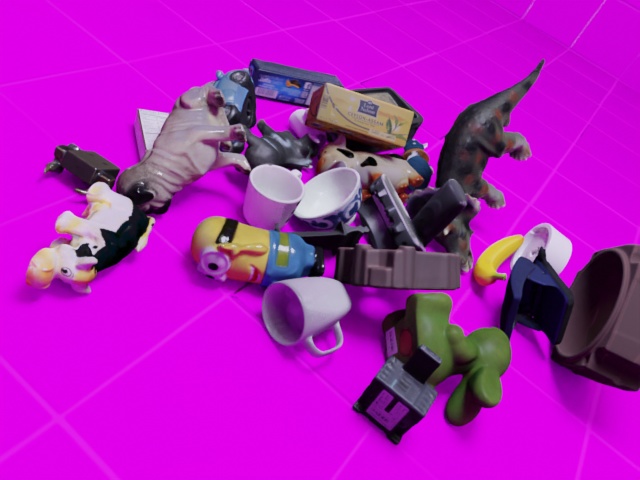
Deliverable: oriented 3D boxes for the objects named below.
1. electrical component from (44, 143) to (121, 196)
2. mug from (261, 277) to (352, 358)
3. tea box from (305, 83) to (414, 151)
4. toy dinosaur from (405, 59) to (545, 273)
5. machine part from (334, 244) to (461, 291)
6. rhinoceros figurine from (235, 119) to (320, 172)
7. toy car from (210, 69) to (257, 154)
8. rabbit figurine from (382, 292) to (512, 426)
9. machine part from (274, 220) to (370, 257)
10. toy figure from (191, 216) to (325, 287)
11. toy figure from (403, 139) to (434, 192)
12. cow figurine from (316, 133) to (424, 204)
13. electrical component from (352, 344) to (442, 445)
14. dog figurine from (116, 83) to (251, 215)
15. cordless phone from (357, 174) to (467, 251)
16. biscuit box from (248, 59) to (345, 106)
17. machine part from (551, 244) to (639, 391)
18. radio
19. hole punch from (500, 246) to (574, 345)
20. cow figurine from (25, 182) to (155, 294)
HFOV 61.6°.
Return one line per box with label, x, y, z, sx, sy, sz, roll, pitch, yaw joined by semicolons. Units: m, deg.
electrical component;-0.328;-0.095;0.747;0.102;0.045;0.078;31;11;0
mug;-0.004;0.095;0.698;0.107;0.080;0.110;-12;56;-45
tea box;0.068;-0.217;0.963;0.169;0.068;0.098;13;2;-17
toy dinosaur;0.272;-0.153;0.952;0.131;0.404;0.192;23;9;40
machine part;0.108;0.038;0.759;0.179;0.179;0.056;4;88;-26
rhinoceros figurine;-0.068;-0.151;0.907;0.112;0.073;0.190;26;25;19
toy car;-0.171;-0.222;0.934;0.103;0.109;0.162;6;52;8
rabbit figurine;0.187;0.152;0.709;0.170;0.121;0.159;8;51;-19
machine part;-0.002;-0.002;0.812;0.139;0.084;0.039;2;70;-17
toy figure;-0.085;0.020;0.731;0.180;0.082;0.089;7;33;-17
toy figure;0.191;-0.153;1.087;0.064;0.057;0.154;25;35;-13
cow figurine;0.079;-0.130;0.977;0.195;0.085;0.127;-2;47;-35
electrical component;0.098;0.178;0.633;0.075;0.119;0.048;40;41;10
dog figurine;-0.217;-0.135;0.775;0.190;0.121;0.172;-24;51;-15
cordless phone;0.147;-0.059;0.851;0.089;0.184;0.146;-9;65;-30
biscuit box;-0.053;-0.324;1.126;0.202;0.059;0.063;5;39;-26
machine part;0.439;0.112;0.807;0.087;0.201;0.201;25;-5;3
radio;0.103;-0.251;1.127;0.229;0.073;0.131;-19;58;-40
hole punch;0.324;0.096;0.847;0.092;0.142;0.116;-6;34;-1
cow figurine;-0.273;0.009;0.650;0.098;0.068;0.167;29;40;-9
